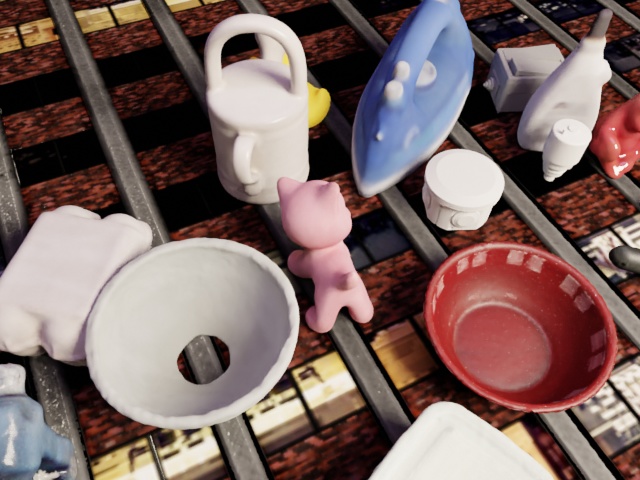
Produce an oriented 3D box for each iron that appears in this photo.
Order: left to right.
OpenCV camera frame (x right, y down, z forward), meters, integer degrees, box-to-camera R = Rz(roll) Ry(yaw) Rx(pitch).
[{"bbox_3d":[0.102,-0.180,0.636,0.118,0.141,0.258,20,55,12],"label":"iron"}]

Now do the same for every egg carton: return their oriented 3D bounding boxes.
[{"bbox_3d":[-0.218,0.037,0.509,0.107,0.069,0.150,9,54,4],"label":"egg carton"}]

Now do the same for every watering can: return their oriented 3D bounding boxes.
[{"bbox_3d":[-0.062,-0.140,0.567,0.101,0.194,0.172,-11,55,-10],"label":"watering can"}]

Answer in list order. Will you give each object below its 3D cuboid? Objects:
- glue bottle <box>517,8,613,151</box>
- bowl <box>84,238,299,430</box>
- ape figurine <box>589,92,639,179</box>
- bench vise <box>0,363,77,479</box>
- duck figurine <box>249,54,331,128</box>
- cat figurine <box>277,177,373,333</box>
[{"bbox_3d":[0.273,-0.167,0.614,0.078,0.173,0.037,4,54,1],"label":"glue bottle"},{"bbox_3d":[-0.100,0.084,0.476,0.167,0.075,0.167,1,54,-1],"label":"bowl"},{"bbox_3d":[0.347,-0.126,0.637,0.078,0.092,0.076,-1,54,-3],"label":"ape figurine"},{"bbox_3d":[-0.218,0.164,0.323,0.122,0.220,0.207,-21,57,-16],"label":"bench vise"},{"bbox_3d":[-0.038,-0.182,0.667,0.104,0.086,0.077,14,54,8],"label":"duck figurine"},{"bbox_3d":[0.005,0.002,0.514,0.067,0.118,0.127,-16,56,-14],"label":"cat figurine"}]
